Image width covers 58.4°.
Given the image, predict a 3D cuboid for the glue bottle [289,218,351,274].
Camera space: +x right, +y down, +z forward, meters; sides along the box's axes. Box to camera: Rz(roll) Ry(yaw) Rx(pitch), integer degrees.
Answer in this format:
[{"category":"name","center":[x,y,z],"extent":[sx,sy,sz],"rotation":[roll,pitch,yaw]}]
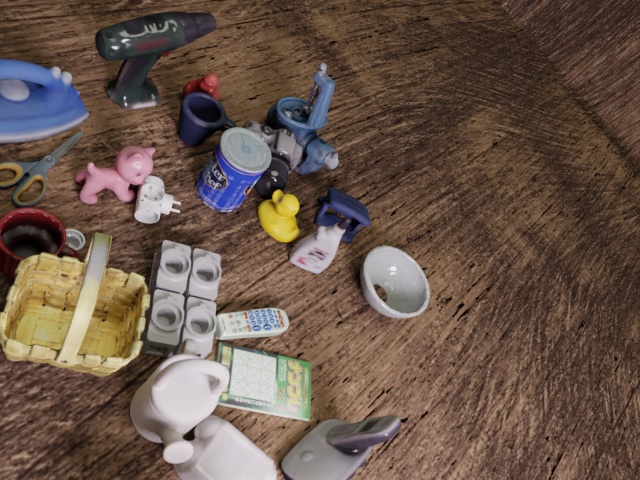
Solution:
[{"category":"glue bottle","center":[0.010,0.004,1.116],"extent":[0.078,0.172,0.037],"rotation":[21,49,-21]}]

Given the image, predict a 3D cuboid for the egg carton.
[{"category":"egg carton","center":[-0.139,0.340,0.848],"extent":[0.150,0.069,0.107],"rotation":[41,45,-4]}]

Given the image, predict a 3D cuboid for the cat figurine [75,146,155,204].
[{"category":"cat figurine","center":[-0.347,-0.123,0.994],"extent":[0.128,0.117,0.067],"rotation":[-11,66,-39]}]

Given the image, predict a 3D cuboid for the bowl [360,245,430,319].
[{"category":"bowl","center":[0.145,0.100,1.213],"extent":[0.168,0.074,0.167],"rotation":[18,51,-24]}]

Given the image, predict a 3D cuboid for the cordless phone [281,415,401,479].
[{"category":"cordless phone","center":[0.036,0.330,0.897],"extent":[0.094,0.184,0.148],"rotation":[50,45,6]}]

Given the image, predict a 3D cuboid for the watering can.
[{"category":"watering can","center":[-0.191,0.221,0.808],"extent":[0.101,0.193,0.172],"rotation":[-3,62,-36]}]

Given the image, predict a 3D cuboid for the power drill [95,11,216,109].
[{"category":"power drill","center":[-0.327,-0.353,1.106],"extent":[0.230,0.208,0.075],"rotation":[-24,75,-43]}]

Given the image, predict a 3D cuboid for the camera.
[{"category":"camera","center":[-0.109,-0.171,1.207],"extent":[0.143,0.100,0.137],"rotation":[23,49,-20]}]

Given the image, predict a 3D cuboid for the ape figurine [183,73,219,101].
[{"category":"ape figurine","center":[-0.245,-0.320,1.222],"extent":[0.078,0.092,0.076],"rotation":[44,45,-1]}]

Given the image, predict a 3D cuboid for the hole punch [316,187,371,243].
[{"category":"hole punch","center":[0.055,-0.067,1.255],"extent":[0.109,0.091,0.101],"rotation":[29,47,-15]}]

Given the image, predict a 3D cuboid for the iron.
[{"category":"iron","center":[-0.505,-0.250,0.956],"extent":[0.259,0.141,0.118],"rotation":[-13,68,-40]}]

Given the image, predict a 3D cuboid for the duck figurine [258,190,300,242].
[{"category":"duck figurine","center":[-0.071,-0.054,1.161],"extent":[0.078,0.086,0.104],"rotation":[-26,77,-43]}]

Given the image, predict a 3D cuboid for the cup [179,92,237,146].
[{"category":"cup","center":[-0.236,-0.232,1.165],"extent":[0.118,0.094,0.091],"rotation":[23,49,-20]}]

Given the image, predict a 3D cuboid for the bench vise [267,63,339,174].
[{"category":"bench vise","center":[-0.006,-0.266,1.262],"extent":[0.207,0.219,0.122],"rotation":[44,45,0]}]
